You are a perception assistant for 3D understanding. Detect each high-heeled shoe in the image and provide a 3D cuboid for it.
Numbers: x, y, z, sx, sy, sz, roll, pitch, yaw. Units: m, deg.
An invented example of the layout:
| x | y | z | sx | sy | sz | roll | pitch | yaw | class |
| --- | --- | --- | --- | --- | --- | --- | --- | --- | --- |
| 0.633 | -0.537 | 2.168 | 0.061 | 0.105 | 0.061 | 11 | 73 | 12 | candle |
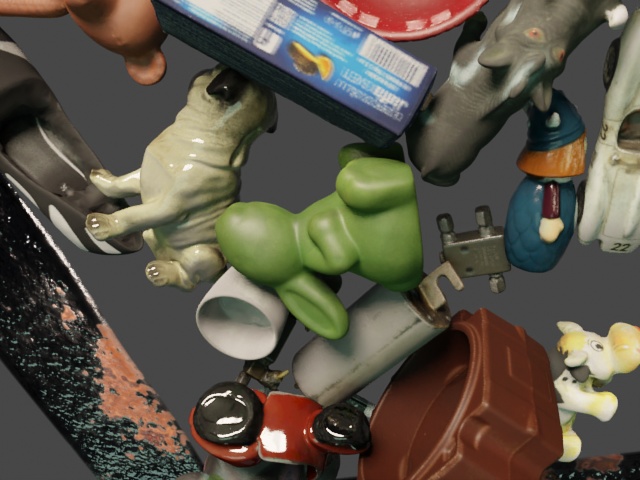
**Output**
| x | y | z | sx | sy | sz | roll | pitch | yaw | class |
| --- | --- | --- | --- | --- | --- | --- | --- | --- | --- |
| -0.248 | -0.085 | 0.501 | 0.145 | 0.086 | 0.248 | 24 | 143 | 23 | high-heeled shoe |

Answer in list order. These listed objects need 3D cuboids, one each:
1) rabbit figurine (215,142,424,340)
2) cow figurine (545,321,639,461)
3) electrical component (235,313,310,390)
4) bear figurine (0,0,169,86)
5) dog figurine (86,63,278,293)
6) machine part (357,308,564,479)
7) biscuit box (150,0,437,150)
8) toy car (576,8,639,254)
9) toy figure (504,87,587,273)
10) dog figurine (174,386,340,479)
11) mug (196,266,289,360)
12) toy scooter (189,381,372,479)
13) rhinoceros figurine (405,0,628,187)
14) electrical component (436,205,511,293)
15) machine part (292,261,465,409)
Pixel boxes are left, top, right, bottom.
| x | y | z | sx | sy | sz | roll | pitch | yaw | class |
| --- | --- | --- | --- | --- | --- | --- | --- | --- | --- |
| -0.001 | -0.001 | 0.474 | 0.170 | 0.121 | 0.158 | -8 | 121 | 6 | rabbit figurine |
| 0.242 | 0.138 | 0.539 | 0.098 | 0.068 | 0.167 | 22 | 121 | 7 | cow figurine |
| -0.047 | 0.113 | 0.578 | 0.045 | 0.102 | 0.078 | 32 | 148 | -5 | electrical component |
| -0.208 | -0.206 | 0.411 | 0.196 | 0.132 | 0.120 | 32 | 110 | 2 | bear figurine |
| -0.092 | -0.052 | 0.498 | 0.190 | 0.121 | 0.172 | -34 | 142 | 10 | dog figurine |
| 0.120 | 0.176 | 0.508 | 0.087 | 0.201 | 0.201 | 32 | 122 | -3 | machine part |
| -0.018 | -0.141 | 0.396 | 0.203 | 0.063 | 0.059 | 29 | 84 | -5 | biscuit box |
| 0.252 | -0.076 | 0.416 | 0.074 | 0.056 | 0.201 | 4 | 120 | 11 | toy car |
| 0.187 | -0.049 | 0.445 | 0.058 | 0.064 | 0.154 | -14 | 120 | -25 | toy figure |
| -0.077 | 0.295 | 0.614 | 0.191 | 0.219 | 0.108 | 41 | 123 | -10 | dog figurine |
| -0.068 | 0.061 | 0.542 | 0.081 | 0.107 | 0.109 | 32 | 130 | -4 | mug |
| -0.039 | 0.206 | 0.560 | 0.184 | 0.075 | 0.135 | 4 | 144 | 6 | toy scooter |
| 0.128 | -0.122 | 0.389 | 0.073 | 0.112 | 0.190 | 35 | 129 | -6 | rhinoceros figurine |
| 0.147 | 0.013 | 0.513 | 0.063 | 0.021 | 0.093 | -12 | 117 | 20 | electrical component |
| 0.049 | 0.102 | 0.556 | 0.079 | 0.079 | 0.243 | 38 | 121 | -10 | machine part |
